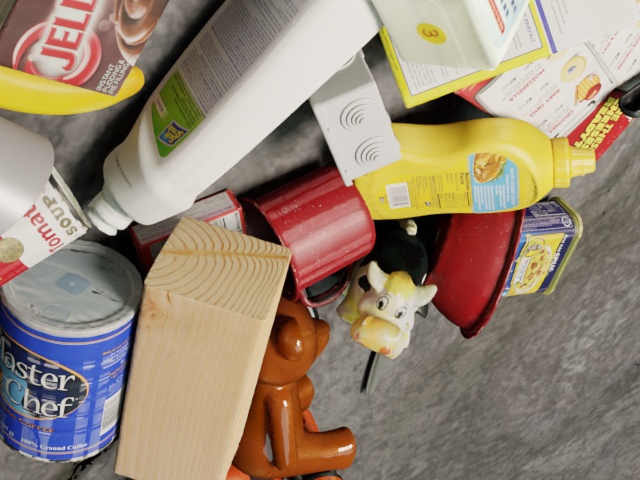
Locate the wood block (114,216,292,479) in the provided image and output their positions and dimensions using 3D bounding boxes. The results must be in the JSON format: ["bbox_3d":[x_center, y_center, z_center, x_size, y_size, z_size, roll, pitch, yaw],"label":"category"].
[{"bbox_3d":[-0.094,0.097,0.831,0.091,0.090,0.206,17,127,2],"label":"wood block"}]

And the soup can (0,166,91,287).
[{"bbox_3d":[-0.218,-0.008,0.731,0.102,0.069,0.068,-33,140,-6],"label":"soup can"}]

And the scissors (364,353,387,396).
[{"bbox_3d":[0.089,0.077,1.075,0.096,0.016,0.202,-20,138,-19],"label":"scissors"}]

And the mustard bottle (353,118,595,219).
[{"bbox_3d":[0.124,-0.059,0.866,0.192,0.058,0.096,-2,144,10],"label":"mustard bottle"}]

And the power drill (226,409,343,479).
[{"bbox_3d":[-0.067,0.254,1.016,0.187,0.184,0.057,-14,133,-12],"label":"power drill"}]

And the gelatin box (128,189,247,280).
[{"bbox_3d":[-0.102,0.007,0.858,0.089,0.030,0.073,-23,137,-15],"label":"gelatin box"}]

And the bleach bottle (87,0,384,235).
[{"bbox_3d":[-0.071,-0.101,0.738,0.251,0.103,0.068,-42,137,16],"label":"bleach bottle"}]

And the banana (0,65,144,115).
[{"bbox_3d":[-0.198,-0.115,0.666,0.070,0.037,0.197,-49,139,14],"label":"banana"}]

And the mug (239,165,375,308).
[{"bbox_3d":[-0.006,0.001,0.871,0.081,0.093,0.117,-28,117,-19],"label":"mug"}]

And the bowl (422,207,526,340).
[{"bbox_3d":[0.131,0.005,0.960,0.055,0.162,0.162,17,123,-4],"label":"bowl"}]

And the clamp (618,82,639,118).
[{"bbox_3d":[0.324,-0.170,0.882,0.171,0.039,0.120,-21,143,-30],"label":"clamp"}]

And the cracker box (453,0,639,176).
[{"bbox_3d":[0.203,-0.163,0.884,0.213,0.072,0.164,21,114,-47],"label":"cracker box"}]

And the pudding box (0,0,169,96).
[{"bbox_3d":[-0.140,-0.147,0.633,0.089,0.039,0.114,10,121,-45],"label":"pudding box"}]

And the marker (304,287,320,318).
[{"bbox_3d":[-0.018,0.045,0.964,0.020,0.020,0.121,-28,139,-10],"label":"marker"}]

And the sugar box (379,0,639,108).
[{"bbox_3d":[0.130,-0.169,0.769,0.176,0.048,0.093,-19,101,9],"label":"sugar box"}]

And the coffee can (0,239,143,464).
[{"bbox_3d":[-0.193,0.084,0.809,0.102,0.103,0.140,-9,133,-30],"label":"coffee can"}]

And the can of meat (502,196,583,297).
[{"bbox_3d":[0.198,0.010,1.057,0.083,0.057,0.102,-6,131,-30],"label":"can of meat"}]
